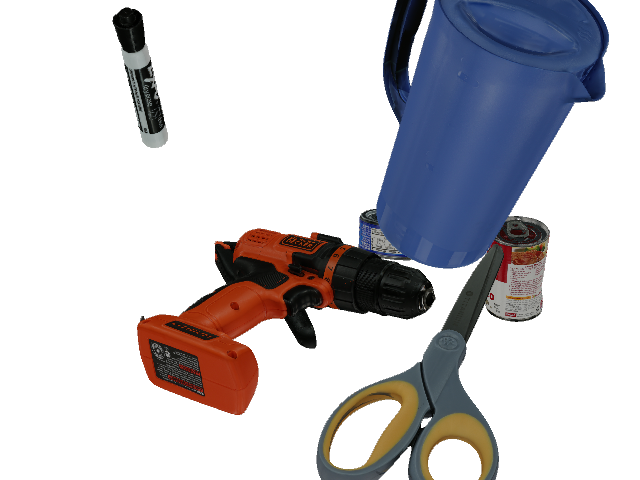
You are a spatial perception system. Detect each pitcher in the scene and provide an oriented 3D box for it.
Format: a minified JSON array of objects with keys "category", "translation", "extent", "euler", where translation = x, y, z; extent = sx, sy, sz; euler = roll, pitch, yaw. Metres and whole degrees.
[{"category":"pitcher","translation":[0.118,-0.099,0.872],"extent":[0.145,0.149,0.243],"euler":[9,-44,-9]}]

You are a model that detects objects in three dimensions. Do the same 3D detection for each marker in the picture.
[{"category":"marker","translation":[-0.120,-0.108,0.714],"extent":[0.020,0.020,0.121],"euler":[0,-35,2]}]

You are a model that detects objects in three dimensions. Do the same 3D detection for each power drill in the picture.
[{"category":"power drill","translation":[-0.030,0.057,0.811],"extent":[0.185,0.057,0.187],"euler":[11,31,35]}]

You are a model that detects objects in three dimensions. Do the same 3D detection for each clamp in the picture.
[{"category":"clamp","translation":[-0.041,0.049,1.175],"extent":[0.210,0.036,0.164],"euler":[17,31,25]}]

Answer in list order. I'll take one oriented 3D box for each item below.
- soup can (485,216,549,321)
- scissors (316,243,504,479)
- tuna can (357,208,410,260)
[{"category":"soup can","translation":[0.223,0.032,1.213],"extent":[0.068,0.102,0.068],"euler":[-2,29,1]},{"category":"scissors","translation":[0.079,0.071,0.561],"extent":[0.096,0.016,0.201],"euler":[28,47,30]},{"category":"tuna can","translation":[0.079,-0.007,1.017],"extent":[0.086,0.034,0.086],"euler":[1,13,0]}]
